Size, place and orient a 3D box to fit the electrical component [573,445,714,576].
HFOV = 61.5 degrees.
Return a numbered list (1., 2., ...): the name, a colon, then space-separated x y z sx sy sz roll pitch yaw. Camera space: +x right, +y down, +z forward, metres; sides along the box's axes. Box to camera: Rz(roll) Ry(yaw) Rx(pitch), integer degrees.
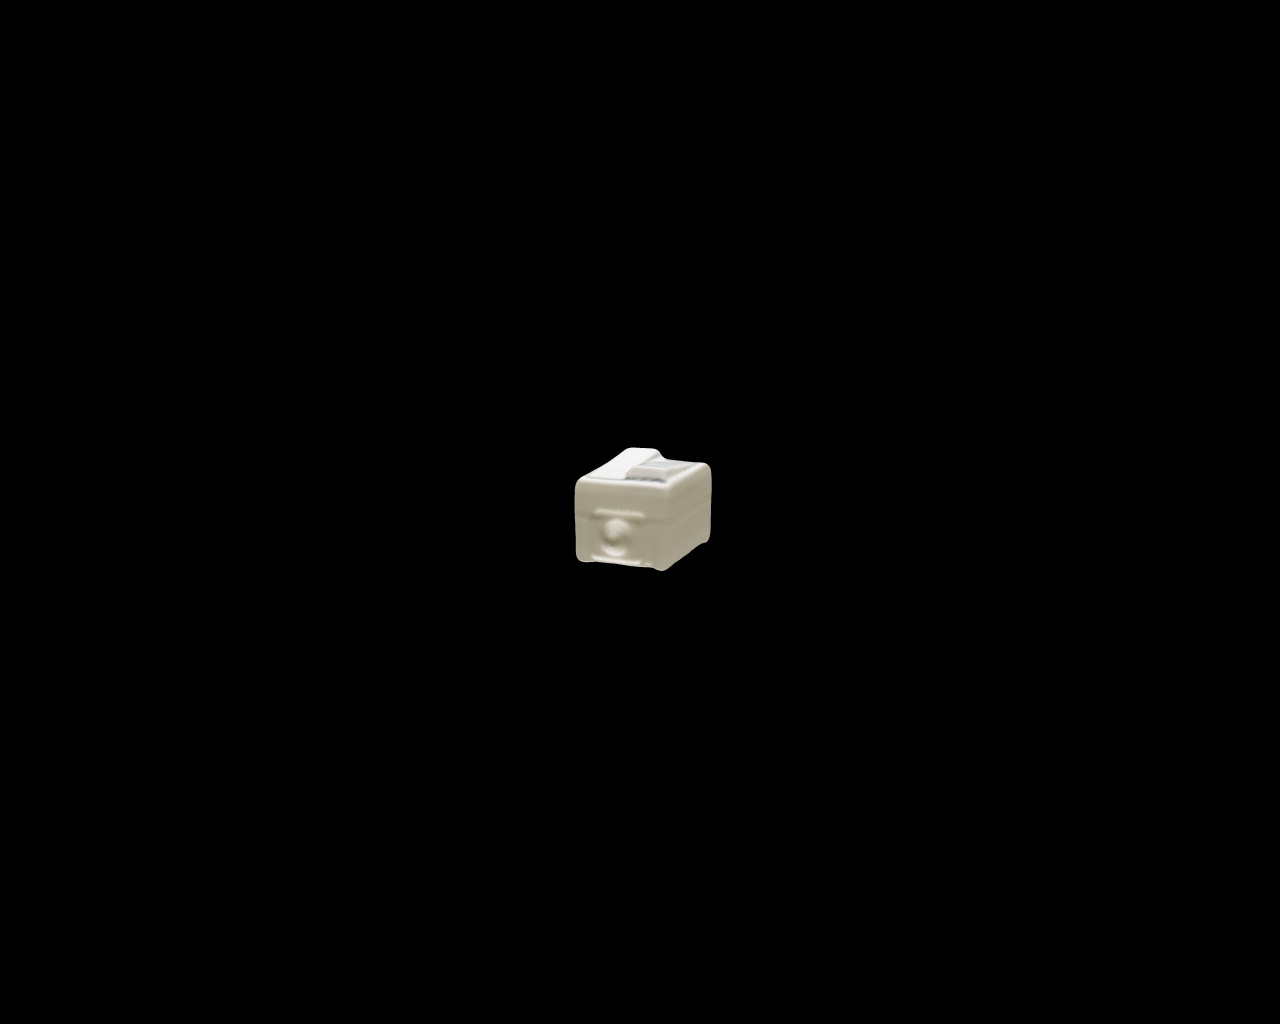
1. electrical component: 0.001 -0.003 0.650 0.062 0.061 0.096 6 15 23
